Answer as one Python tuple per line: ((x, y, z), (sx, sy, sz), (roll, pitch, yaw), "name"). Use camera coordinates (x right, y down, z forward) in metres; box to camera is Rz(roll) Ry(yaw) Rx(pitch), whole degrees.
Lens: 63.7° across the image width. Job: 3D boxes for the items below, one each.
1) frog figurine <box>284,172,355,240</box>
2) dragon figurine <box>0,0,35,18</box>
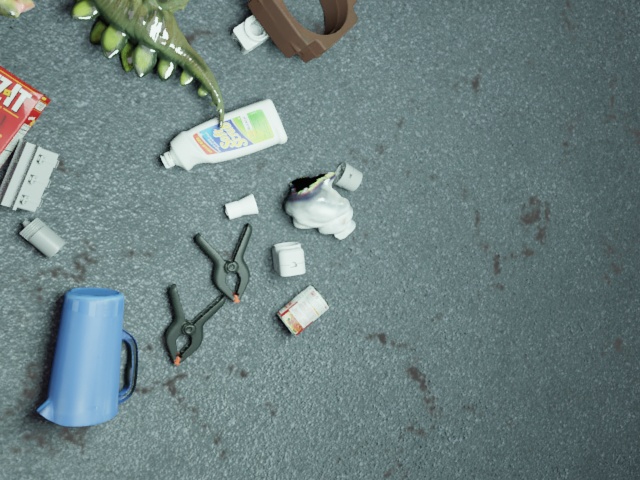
((0.003, -0.056, 1.116), (0.136, 0.125, 0.157), (-19, 113, 19), "frog figurine")
((-0.690, -0.344, 0.850), (0.411, 0.120, 0.246), (-14, 71, -9), "dragon figurine")
